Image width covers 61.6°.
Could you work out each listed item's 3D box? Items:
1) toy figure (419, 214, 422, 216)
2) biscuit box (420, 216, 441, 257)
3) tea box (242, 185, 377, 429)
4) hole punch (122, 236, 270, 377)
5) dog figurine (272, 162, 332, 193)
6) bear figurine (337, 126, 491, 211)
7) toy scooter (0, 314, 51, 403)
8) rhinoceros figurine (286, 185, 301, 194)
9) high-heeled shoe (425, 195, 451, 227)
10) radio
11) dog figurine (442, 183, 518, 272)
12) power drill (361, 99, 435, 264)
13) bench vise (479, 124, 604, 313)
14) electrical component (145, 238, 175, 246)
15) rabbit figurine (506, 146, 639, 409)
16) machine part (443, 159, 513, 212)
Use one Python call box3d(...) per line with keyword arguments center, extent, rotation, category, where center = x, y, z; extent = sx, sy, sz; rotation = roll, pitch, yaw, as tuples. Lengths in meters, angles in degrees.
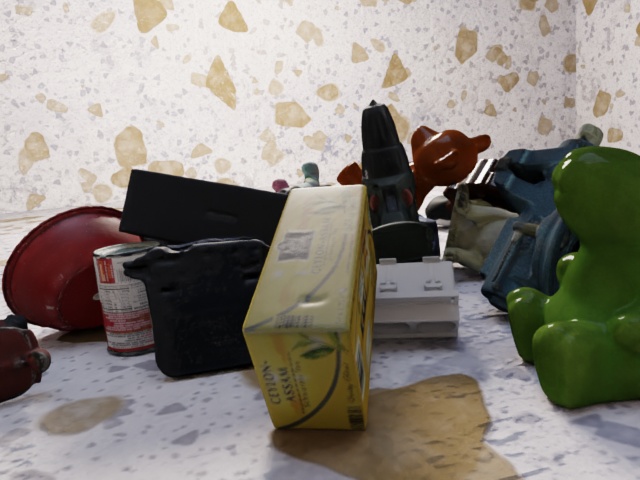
box3d(center=(0.154, -0.031, 1.026), extent=(0.064, 0.057, 0.155), rotation=(-51, 30, -17), category="toy figure")
box3d(center=(0.130, -0.012, 0.899), extent=(0.059, 0.062, 0.203), rotation=(-9, 11, -13), category="biscuit box")
box3d(center=(0.003, 0.041, 0.400), extent=(0.068, 0.098, 0.170), rotation=(-3, 33, 10), category="tea box")
box3d(center=(-0.099, 0.056, 0.503), extent=(0.142, 0.115, 0.092), rotation=(-6, 2, -8), category="hole punch")
box3d(center=(-0.038, -0.026, 0.965), extent=(0.108, 0.191, 0.219), rotation=(-20, 34, 22), category="dog figurine")
box3d(center=(0.130, -0.107, 0.754), extent=(0.120, 0.132, 0.195), rotation=(-32, -11, -32), category="bear figurine")
box3d(center=(-0.298, 0.097, 0.459), extent=(0.135, 0.075, 0.184), rotation=(-9, 14, -18), category="toy scooter")
box3d(center=(-0.001, -0.002, 0.717), extent=(0.191, 0.073, 0.112), rotation=(26, 64, 40), category="rhinoceros figurine")
box3d(center=(0.339, -0.048, 1.069), extent=(0.249, 0.086, 0.145), rotation=(11, -21, -4), category="high-heeled shoe")
box3d(center=(-0.087, -0.019, 0.600), extent=(0.230, 0.073, 0.131), rotation=(11, -2, 8), category="radio")
box3d(center=(0.263, 0.004, 0.706), extent=(0.191, 0.121, 0.172), rotation=(12, 16, 11), category="dog figurine")
box3d(center=(0.082, -0.029, 0.621), extent=(0.086, 0.231, 0.207), rotation=(-12, 26, 4), category="power drill")
box3d(center=(0.274, -0.011, 0.518), extent=(0.241, 0.128, 0.223), rotation=(20, 63, 48), category="bench vise")
box3d(center=(-0.195, 0.015, 0.757), extent=(0.058, 0.114, 0.134), rotation=(-6, 9, 16), category="electrical component")
box3d(center=(0.217, 0.018, 0.377), extent=(0.159, 0.170, 0.121), rotation=(-3, 11, 14), category="rabbit figurine")
box3d(center=(0.272, -0.051, 0.789), extent=(0.179, 0.056, 0.179), rotation=(29, -12, 7), category="machine part")
